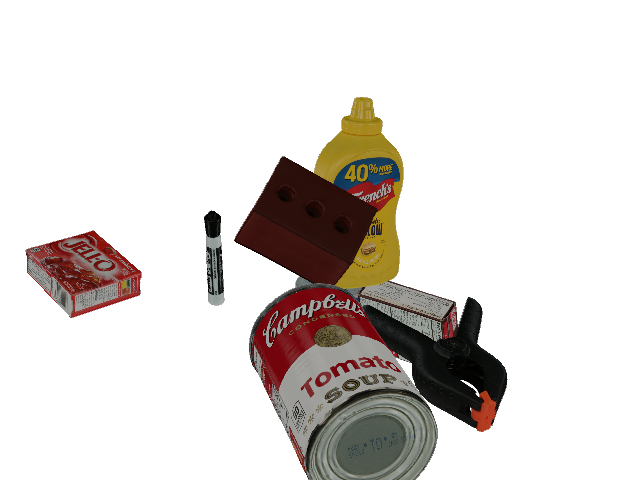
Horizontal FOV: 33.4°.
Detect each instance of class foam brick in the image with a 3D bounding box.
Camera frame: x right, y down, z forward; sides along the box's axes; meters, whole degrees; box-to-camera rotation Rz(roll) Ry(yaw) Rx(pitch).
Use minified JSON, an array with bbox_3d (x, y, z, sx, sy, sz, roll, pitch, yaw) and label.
[{"bbox_3d":[-0.010,-0.011,0.742,0.078,0.053,0.051,28,-30,-3],"label":"foam brick"}]

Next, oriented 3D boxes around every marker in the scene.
[{"bbox_3d":[-0.120,0.020,1.207,0.020,0.121,0.020,1,33,-1],"label":"marker"}]

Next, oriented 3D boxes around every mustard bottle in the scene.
[{"bbox_3d":[0.039,-0.050,1.086,0.096,0.192,0.058,-7,19,-26],"label":"mustard bottle"}]

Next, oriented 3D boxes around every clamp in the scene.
[{"bbox_3d":[0.117,0.098,0.920,0.120,0.039,0.172,-14,36,-21],"label":"clamp"}]

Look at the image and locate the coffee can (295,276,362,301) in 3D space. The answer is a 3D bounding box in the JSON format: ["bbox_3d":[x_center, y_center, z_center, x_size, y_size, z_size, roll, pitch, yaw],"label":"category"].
[{"bbox_3d":[0.018,0.122,1.461,0.103,0.140,0.103,0,18,0],"label":"coffee can"}]

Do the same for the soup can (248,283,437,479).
[{"bbox_3d":[0.009,0.076,0.541,0.068,0.068,0.102,0,27,-20],"label":"soup can"}]

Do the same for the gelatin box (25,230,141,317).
[{"bbox_3d":[-0.220,0.029,0.989,0.073,0.030,0.089,-18,40,-36],"label":"gelatin box"}]

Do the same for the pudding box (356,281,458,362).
[{"bbox_3d":[0.101,0.096,1.216,0.114,0.090,0.039,16,45,28],"label":"pudding box"}]
